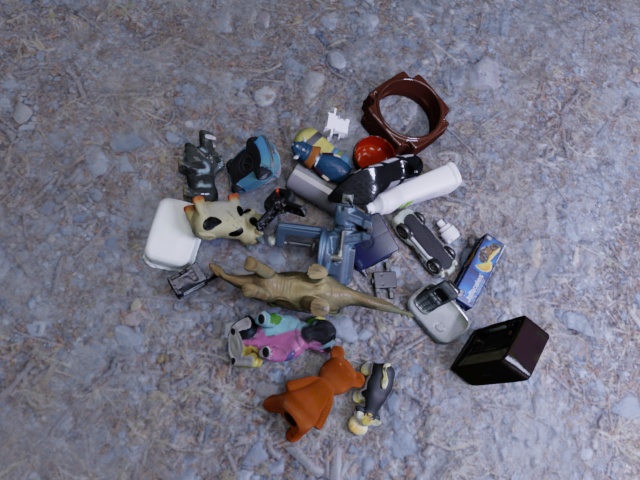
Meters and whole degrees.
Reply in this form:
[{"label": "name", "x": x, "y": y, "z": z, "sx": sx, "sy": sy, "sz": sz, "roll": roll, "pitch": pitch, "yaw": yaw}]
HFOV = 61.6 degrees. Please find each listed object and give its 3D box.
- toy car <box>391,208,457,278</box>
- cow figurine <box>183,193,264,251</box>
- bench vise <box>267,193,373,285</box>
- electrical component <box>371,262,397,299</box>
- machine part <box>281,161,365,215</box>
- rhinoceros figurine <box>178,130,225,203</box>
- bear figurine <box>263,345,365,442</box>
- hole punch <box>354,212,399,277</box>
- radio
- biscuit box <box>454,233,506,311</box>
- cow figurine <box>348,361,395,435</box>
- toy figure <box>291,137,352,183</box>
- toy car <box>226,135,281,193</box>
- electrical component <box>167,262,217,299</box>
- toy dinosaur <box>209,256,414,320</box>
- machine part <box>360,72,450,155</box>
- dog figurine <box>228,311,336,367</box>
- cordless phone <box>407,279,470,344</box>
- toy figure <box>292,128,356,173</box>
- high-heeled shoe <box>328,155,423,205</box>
[{"label": "toy car", "x": 0.264, "y": 0.008, "z": 1.354, "sx": 0.073, "sy": 0.056, "sz": 0.202, "roll": -38, "pitch": 85, "yaw": -25}, {"label": "cow figurine", "x": -0.204, "y": -0.037, "z": 1.231, "sx": 0.195, "sy": 0.085, "sz": 0.127, "roll": -6, "pitch": 75, "yaw": -46}, {"label": "bench vise", "x": -0.001, "y": -0.007, "z": 1.248, "sx": 0.241, "sy": 0.129, "sz": 0.223, "roll": 7, "pitch": 115, "yaw": 5}, {"label": "electrical component", "x": 0.156, "y": 0.099, "z": 1.320, "sx": 0.063, "sy": 0.021, "sz": 0.094, "roll": 0, "pitch": 74, "yaw": -11}, {"label": "machine part", "x": 0.003, "y": -0.122, "z": 1.328, "sx": 0.243, "sy": 0.079, "sz": 0.079, "roll": 31, "pitch": 70, "yaw": -1}, {"label": "rhinoceros figurine", "x": -0.284, "y": -0.173, "z": 1.289, "sx": 0.112, "sy": 0.073, "sz": 0.190, "roll": -2, "pitch": 74, "yaw": -11}, {"label": "bear figurine", "x": -0.008, "y": 0.332, "z": 1.183, "sx": 0.120, "sy": 0.132, "sz": 0.196, "roll": 50, "pitch": 53, "yaw": 5}, {"label": "hole punch", "x": 0.120, "y": 0.005, "z": 1.309, "sx": 0.116, "sy": 0.092, "sz": 0.142, "roll": -26, "pitch": 84, "yaw": -14}, {"label": "radio", "x": 0.403, "y": 0.253, "z": 1.214, "sx": 0.073, "sy": 0.229, "sz": 0.131, "roll": 40, "pitch": 67, "yaw": -2}, {"label": "biscuit box", "x": 0.390, "y": 0.082, "z": 1.351, "sx": 0.059, "sy": 0.063, "sz": 0.202, "roll": 33, "pitch": 69, "yaw": 1}, {"label": "cow figurine", "x": 0.119, "y": 0.353, "z": 1.196, "sx": 0.068, "sy": 0.098, "sz": 0.167, "roll": 24, "pitch": 70, "yaw": -10}, {"label": "toy figure", "x": 0.000, "y": -0.187, "z": 1.284, "sx": 0.154, "sy": 0.057, "sz": 0.064, "roll": 29, "pitch": 56, "yaw": -4}, {"label": "toy car", "x": -0.148, "y": -0.171, "z": 1.295, "sx": 0.103, "sy": 0.161, "sz": 0.109, "roll": 7, "pitch": 57, "yaw": -47}, {"label": "electrical component", "x": -0.279, "y": 0.083, "z": 1.211, "sx": 0.119, "sy": 0.075, "sz": 0.048, "roll": -31, "pitch": 82, "yaw": -14}, {"label": "toy dinosaur", "x": -0.017, "y": 0.115, "z": 1.182, "sx": 0.472, "sy": 0.198, "sz": 0.105, "roll": 14, "pitch": 80, "yaw": 4}, {"label": "machine part", "x": 0.228, "y": -0.332, "z": 1.434, "sx": 0.201, "sy": 0.087, "sz": 0.201, "roll": -36, "pitch": 83, "yaw": -17}, {"label": "dog figurine", "x": -0.072, "y": 0.220, "z": 1.202, "sx": 0.219, "sy": 0.192, "sz": 0.108, "roll": 8, "pitch": 65, "yaw": -45}, {"label": "cordless phone", "x": 0.298, "y": 0.157, "z": 1.246, "sx": 0.089, "sy": 0.184, "sz": 0.146, "roll": -37, "pitch": 83, "yaw": -23}, {"label": "toy figure", "x": 0.012, "y": -0.209, "z": 1.356, "sx": 0.180, "sy": 0.082, "sz": 0.089, "roll": 31, "pitch": 74, "yaw": 1}, {"label": "high-heeled shoe", "x": 0.135, "y": -0.152, "z": 1.313, "sx": 0.249, "sy": 0.145, "sz": 0.086, "roll": -15, "pitch": 106, "yaw": 3}]
